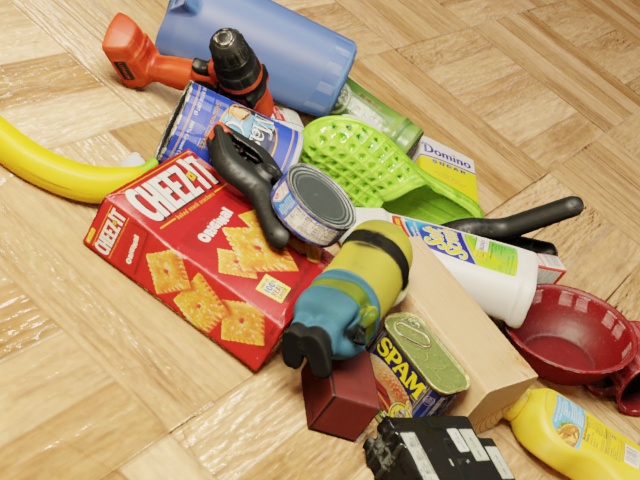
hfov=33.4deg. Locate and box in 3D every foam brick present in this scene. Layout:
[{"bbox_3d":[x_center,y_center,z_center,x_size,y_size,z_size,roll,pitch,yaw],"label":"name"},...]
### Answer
[{"bbox_3d":[0.018,0.142,1.015,0.051,0.053,0.078,19,35,-22],"label":"foam brick"}]

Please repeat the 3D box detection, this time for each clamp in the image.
[{"bbox_3d":[0.214,-0.007,1.305,0.210,0.165,0.036,-3,66,-8],"label":"clamp"},{"bbox_3d":[-0.051,-0.057,1.110,0.120,0.039,0.171,4,45,-56],"label":"clamp"}]

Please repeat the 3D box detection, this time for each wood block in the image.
[{"bbox_3d":[0.116,0.101,1.122,0.090,0.090,0.206,-6,49,-46],"label":"wood block"}]

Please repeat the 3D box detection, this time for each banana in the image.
[{"bbox_3d":[-0.265,-0.079,1.072,0.197,0.037,0.069,18,46,-11],"label":"banana"}]

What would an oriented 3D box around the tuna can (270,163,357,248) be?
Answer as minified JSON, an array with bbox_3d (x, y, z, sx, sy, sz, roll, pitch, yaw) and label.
[{"bbox_3d":[-0.007,-0.034,1.058,0.086,0.034,0.086,31,31,-21],"label":"tuna can"}]

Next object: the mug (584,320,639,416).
[{"bbox_3d":[0.370,0.156,1.290,0.117,0.093,0.081,-18,42,-7],"label":"mug"}]

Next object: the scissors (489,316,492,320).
[{"bbox_3d":[0.158,0.113,1.214,0.096,0.016,0.201,28,32,-5],"label":"scissors"}]

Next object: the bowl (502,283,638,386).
[{"bbox_3d":[0.286,0.121,1.254,0.162,0.055,0.162,6,35,-5],"label":"bowl"}]

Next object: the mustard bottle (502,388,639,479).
[{"bbox_3d":[0.265,0.211,1.132,0.191,0.058,0.096,34,31,2],"label":"mustard bottle"}]

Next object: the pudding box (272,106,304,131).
[{"bbox_3d":[-0.069,-0.133,1.330,0.113,0.039,0.090,9,39,-30],"label":"pudding box"}]

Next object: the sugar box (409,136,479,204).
[{"bbox_3d":[0.166,-0.072,1.447,0.093,0.048,0.176,25,33,-12],"label":"sugar box"}]

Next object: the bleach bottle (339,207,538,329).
[{"bbox_3d":[0.122,0.020,1.233,0.251,0.068,0.102,18,32,4],"label":"bleach bottle"}]

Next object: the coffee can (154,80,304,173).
[{"bbox_3d":[-0.102,-0.103,1.195,0.140,0.103,0.102,24,33,-14],"label":"coffee can"}]

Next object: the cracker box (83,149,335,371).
[{"bbox_3d":[-0.100,0.012,1.069,0.214,0.072,0.164,37,31,7],"label":"cracker box"}]

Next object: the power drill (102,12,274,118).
[{"bbox_3d":[-0.150,-0.202,1.218,0.188,0.184,0.057,19,73,15],"label":"power drill"}]

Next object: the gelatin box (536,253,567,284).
[{"bbox_3d":[0.251,0.048,1.330,0.089,0.073,0.030,10,40,-32],"label":"gelatin box"}]

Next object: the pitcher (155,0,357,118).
[{"bbox_3d":[-0.082,-0.248,1.371,0.242,0.145,0.149,23,39,-4],"label":"pitcher"}]

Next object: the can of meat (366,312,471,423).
[{"bbox_3d":[0.085,0.136,1.050,0.057,0.084,0.102,-6,48,-45],"label":"can of meat"}]
